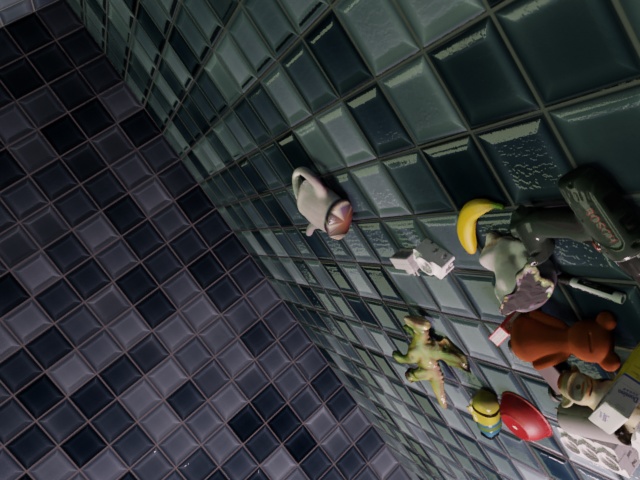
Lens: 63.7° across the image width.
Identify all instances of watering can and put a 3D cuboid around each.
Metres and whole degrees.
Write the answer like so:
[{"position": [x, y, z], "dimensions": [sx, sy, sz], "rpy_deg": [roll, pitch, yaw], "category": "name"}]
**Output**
[{"position": [0.005, -0.080, 1.586], "dimensions": [0.105, 0.339, 0.227], "rpy_deg": [-38, 56, -19], "category": "watering can"}]

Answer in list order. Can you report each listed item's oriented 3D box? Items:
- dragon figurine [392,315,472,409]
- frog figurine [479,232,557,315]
[{"position": [0.369, 0.389, 1.621], "dimensions": [0.124, 0.407, 0.241], "rpy_deg": [-41, 12, -27], "category": "dragon figurine"}, {"position": [0.382, 0.058, 1.013], "dimensions": [0.123, 0.134, 0.163], "rpy_deg": [-1, 29, -3], "category": "frog figurine"}]
